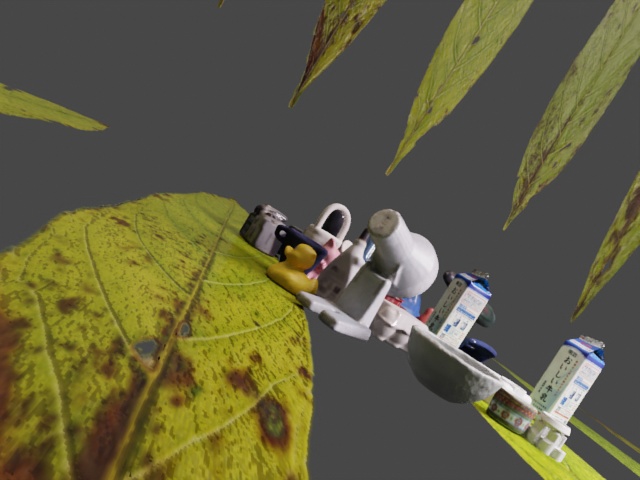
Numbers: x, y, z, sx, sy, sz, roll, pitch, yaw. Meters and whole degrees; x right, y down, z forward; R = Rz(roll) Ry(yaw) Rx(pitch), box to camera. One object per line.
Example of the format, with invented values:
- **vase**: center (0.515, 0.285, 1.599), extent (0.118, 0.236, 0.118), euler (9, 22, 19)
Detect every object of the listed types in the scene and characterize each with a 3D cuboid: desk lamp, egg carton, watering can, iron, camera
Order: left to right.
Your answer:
- **camera**: center (-0.109, -0.017, 1.405), extent (0.137, 0.101, 0.142), euler (31, 2, -27)
- **watering can**: center (0.014, 0.006, 1.371), extent (0.172, 0.194, 0.101), euler (33, 2, 29)
- **desk lamp**: center (0.096, 0.060, 0.976), extent (0.117, 0.213, 0.204), euler (33, 2, 34)
- **iron**: center (0.210, 0.146, 1.669), extent (0.259, 0.141, 0.118), euler (30, 2, -41)
- **egg carton**: center (0.146, 0.170, 1.144), extent (0.151, 0.069, 0.107), euler (30, 2, -38)

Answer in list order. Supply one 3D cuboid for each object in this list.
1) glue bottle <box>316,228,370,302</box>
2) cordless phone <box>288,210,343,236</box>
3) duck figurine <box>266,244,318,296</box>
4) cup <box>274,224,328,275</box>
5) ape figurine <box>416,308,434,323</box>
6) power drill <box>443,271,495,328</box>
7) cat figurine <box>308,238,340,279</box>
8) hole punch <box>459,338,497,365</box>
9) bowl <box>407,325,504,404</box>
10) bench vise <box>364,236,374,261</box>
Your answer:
- **glue bottle**: center (0.054, 0.052, 1.135), extent (0.077, 0.173, 0.037), euler (33, 2, 36)
- **cordless phone**: center (-0.017, -0.015, 1.565), extent (0.147, 0.185, 0.094), euler (33, 2, 28)
- **duck figurine**: center (-0.037, 0.051, 1.035), extent (0.104, 0.086, 0.078), euler (33, 2, 34)
- **cup**: center (-0.056, 0.031, 1.117), extent (0.117, 0.095, 0.092), euler (32, 2, 18)
- **ape figurine**: center (0.285, 0.227, 1.546), extent (0.077, 0.092, 0.076), euler (33, 2, 27)
- **power drill**: center (0.393, 0.221, 1.650), extent (0.230, 0.208, 0.075), euler (31, 2, -26)
- **cat figurine**: center (-0.008, 0.042, 1.244), extent (0.127, 0.118, 0.067), euler (33, 2, 23)
- **hole punch**: center (0.376, 0.287, 1.463), extent (0.109, 0.091, 0.101), euler (31, 2, -24)
- **bowl**: center (0.201, 0.210, 0.913), extent (0.167, 0.075, 0.167), euler (32, 2, -1)
- **bench vise**: center (0.117, 0.053, 1.408), extent (0.121, 0.219, 0.207), euler (31, 2, -7)
